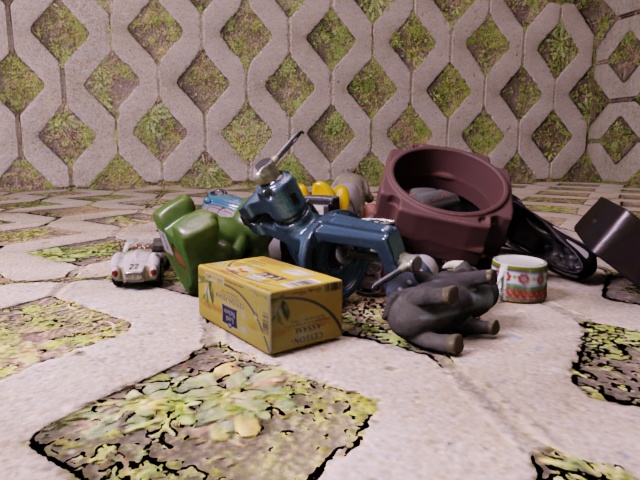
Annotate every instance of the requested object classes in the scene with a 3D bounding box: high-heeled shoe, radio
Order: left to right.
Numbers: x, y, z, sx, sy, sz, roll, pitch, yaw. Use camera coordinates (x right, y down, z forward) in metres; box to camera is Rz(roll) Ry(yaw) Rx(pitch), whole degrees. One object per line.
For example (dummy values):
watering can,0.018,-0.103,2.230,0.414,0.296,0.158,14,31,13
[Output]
high-heeled shoe,0.328,-0.013,0.881,0.249,0.086,0.145,28,20,18
radio,0.451,0.010,0.776,0.131,0.073,0.229,39,21,10

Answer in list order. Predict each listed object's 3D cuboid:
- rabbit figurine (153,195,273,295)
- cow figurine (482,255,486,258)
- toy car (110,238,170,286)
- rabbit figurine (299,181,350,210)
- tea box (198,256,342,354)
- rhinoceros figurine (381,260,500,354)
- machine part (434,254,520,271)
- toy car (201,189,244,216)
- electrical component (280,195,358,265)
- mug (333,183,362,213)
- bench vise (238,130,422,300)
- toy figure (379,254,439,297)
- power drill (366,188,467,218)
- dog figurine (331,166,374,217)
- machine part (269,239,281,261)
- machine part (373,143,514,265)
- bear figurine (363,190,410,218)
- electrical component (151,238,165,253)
rabbit figurine,-0.122,0.000,0.763,0.170,0.158,0.121,-27,24,-27
cow figurine,0.203,0.011,0.922,0.195,0.085,0.127,-2,4,-18
toy car,-0.285,0.031,0.866,0.073,0.056,0.202,-1,10,-10
rabbit figurine,0.004,-0.032,1.040,0.173,0.162,0.122,31,15,37
tea box,-0.062,0.068,0.618,0.098,0.068,0.170,-6,10,-35
rhinoceros figurine,0.145,0.072,0.613,0.112,0.073,0.190,-6,6,40
machine part,0.240,0.039,0.822,0.139,0.039,0.084,3,34,-7
toy car,-0.210,-0.041,1.202,0.162,0.109,0.103,18,39,26
electrical component,-0.002,-0.003,0.834,0.115,0.134,0.058,6,11,21
mug,0.055,-0.071,1.137,0.081,0.109,0.107,-18,19,30
bench vise,0.015,-0.008,0.661,0.241,0.223,0.129,11,39,45
toy figure,0.124,0.052,0.725,0.064,0.057,0.154,22,14,16
power drill,0.180,-0.091,1.059,0.232,0.085,0.207,-11,30,9
dog figurine,0.067,-0.091,1.264,0.121,0.172,0.190,-10,2,6
machine part,-0.078,0.012,0.919,0.243,0.079,0.079,-5,11,-19
machine part,0.192,-0.065,0.841,0.202,0.087,0.201,13,41,6
bear figurine,0.140,-0.051,1.159,0.196,0.132,0.120,-4,-22,-43
electrical component,-0.209,0.007,0.824,0.094,0.021,0.063,-2,12,-12
